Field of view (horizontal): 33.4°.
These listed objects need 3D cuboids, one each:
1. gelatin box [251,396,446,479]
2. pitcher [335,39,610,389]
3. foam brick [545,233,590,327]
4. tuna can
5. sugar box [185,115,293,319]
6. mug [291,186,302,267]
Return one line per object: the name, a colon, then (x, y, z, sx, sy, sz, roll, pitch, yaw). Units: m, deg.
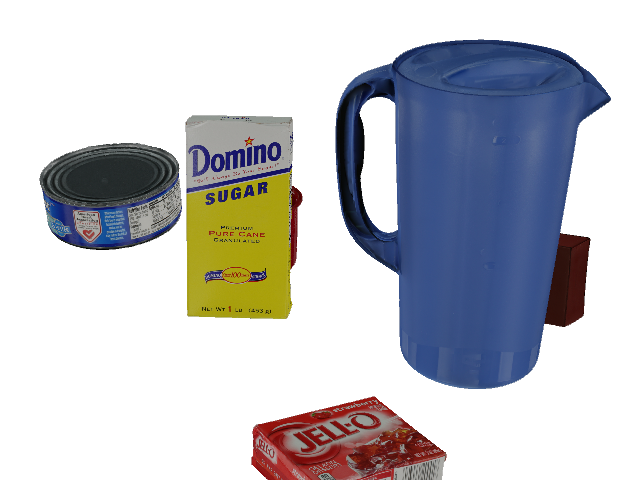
gelatin box: (0.015, 0.125, 0.615, 0.089, 0.030, 0.073, -7, 23, -32)
pitcher: (0.105, -0.018, 0.782, 0.144, 0.243, 0.149, -20, 32, -35)
foam brick: (0.214, 0.035, 0.990, 0.053, 0.078, 0.051, 10, 17, 32)
tuna can: (-0.130, -0.029, 0.669, 0.086, 0.034, 0.086, -1, 30, 1)
sugar box: (-0.071, -0.021, 0.943, 0.093, 0.176, 0.048, 1, 14, 2)
mug: (-0.078, -0.010, 1.164, 0.117, 0.081, 0.093, -6, 29, -13)
